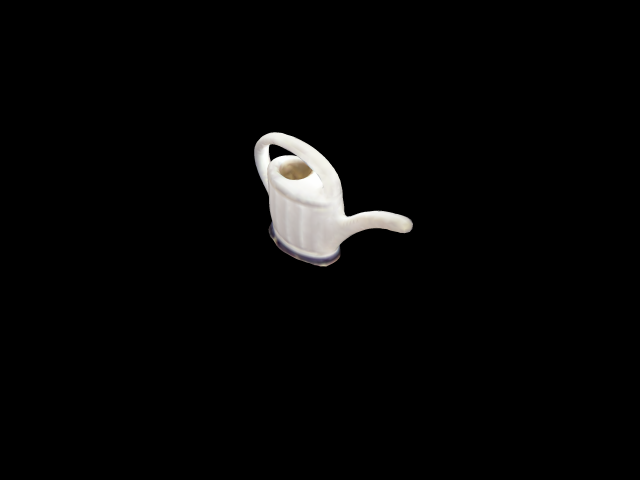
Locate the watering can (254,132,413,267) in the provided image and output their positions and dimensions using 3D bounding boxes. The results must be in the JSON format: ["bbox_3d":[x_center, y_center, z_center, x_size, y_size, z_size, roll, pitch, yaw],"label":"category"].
[{"bbox_3d":[0.003,-0.043,0.850,0.105,0.219,0.352,-31,52,-29],"label":"watering can"}]
